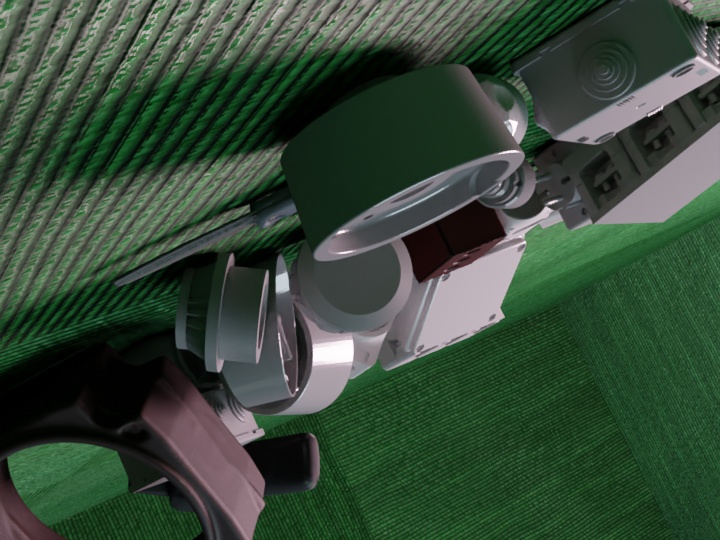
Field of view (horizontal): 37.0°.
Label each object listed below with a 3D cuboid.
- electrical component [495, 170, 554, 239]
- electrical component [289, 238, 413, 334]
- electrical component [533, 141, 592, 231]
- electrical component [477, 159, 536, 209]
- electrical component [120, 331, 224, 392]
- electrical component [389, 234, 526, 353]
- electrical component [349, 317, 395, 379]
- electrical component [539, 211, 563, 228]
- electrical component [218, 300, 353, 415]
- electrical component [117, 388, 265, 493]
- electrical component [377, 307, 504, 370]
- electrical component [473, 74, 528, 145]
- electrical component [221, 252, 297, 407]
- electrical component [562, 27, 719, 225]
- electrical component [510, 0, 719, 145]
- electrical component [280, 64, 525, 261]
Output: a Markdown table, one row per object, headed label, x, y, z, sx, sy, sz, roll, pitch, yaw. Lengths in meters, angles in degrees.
| label | x | y | z | sx | sy | sz | roll | pitch | yaw |
| --- | --- | --- | --- | --- | --- | --- | --- | --- | --- |
| electrical component | 0.145 | -0.062 | 0.892 | 0.079 | 0.043 | 0.077 | -25 | 172 | -3 |
| electrical component | -0.008 | 0.005 | 0.739 | 0.080 | 0.080 | 0.051 | -23 | 177 | -18 |
| electrical component | 0.162 | -0.068 | 0.830 | 0.077 | 0.065 | 0.047 | -18 | 169 | -40 |
| electrical component | 0.096 | -0.063 | 0.755 | 0.040 | 0.040 | 0.078 | -29 | 171 | 23 |
| electrical component | -0.151 | 0.082 | 0.877 | 0.059 | 0.053 | 0.095 | -29 | 171 | 25 |
| electrical component | 0.081 | 0.007 | 0.959 | 0.109 | 0.056 | 0.108 | -20 | 143 | -33 |
| electrical component | -0.003 | 0.037 | 0.898 | 0.056 | 0.050 | 0.089 | -43 | -155 | 63 |
| electrical component | 0.194 | -0.066 | 1.022 | 0.065 | 0.044 | 0.044 | -23 | 173 | 17 |
| electrical component | -0.066 | 0.063 | 0.844 | 0.108 | 0.108 | 0.060 | -30 | 164 | 30 |
| electrical component | -0.139 | 0.133 | 0.866 | 0.100 | 0.048 | 0.100 | -28 | 171 | 16 |
| electrical component | 0.069 | 0.039 | 1.129 | 0.150 | 0.089 | 0.062 | -17 | 168 | -46 |
| electrical component | 0.068 | -0.079 | 0.565 | 0.043 | 0.043 | 0.062 | -29 | 172 | 24 |
| electrical component | -0.070 | 0.045 | 0.756 | 0.064 | 0.099 | 0.099 | -20 | 172 | 4 |
| electrical component | 0.227 | -0.099 | 0.752 | 0.089 | 0.061 | 0.150 | -4 | 151 | -41 |
| electrical component | 0.142 | -0.109 | 0.582 | 0.100 | 0.048 | 0.100 | -29 | 171 | 26 |
| electrical component | 0.015 | -0.055 | 0.501 | 0.108 | 0.060 | 0.108 | -25 | 171 | -4 |
